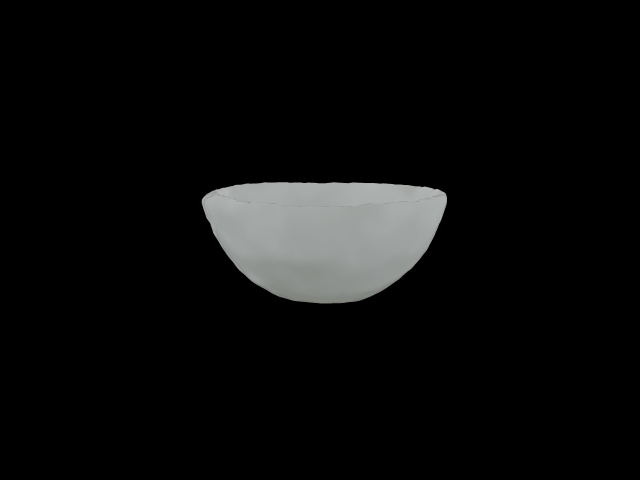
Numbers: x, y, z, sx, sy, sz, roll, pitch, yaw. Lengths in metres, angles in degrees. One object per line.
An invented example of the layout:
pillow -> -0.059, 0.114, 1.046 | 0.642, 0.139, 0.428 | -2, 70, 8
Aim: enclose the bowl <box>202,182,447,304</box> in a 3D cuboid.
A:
bowl -> 0.004, 0.001, 0.400 | 0.167, 0.075, 0.167 | 0, 10, 0
